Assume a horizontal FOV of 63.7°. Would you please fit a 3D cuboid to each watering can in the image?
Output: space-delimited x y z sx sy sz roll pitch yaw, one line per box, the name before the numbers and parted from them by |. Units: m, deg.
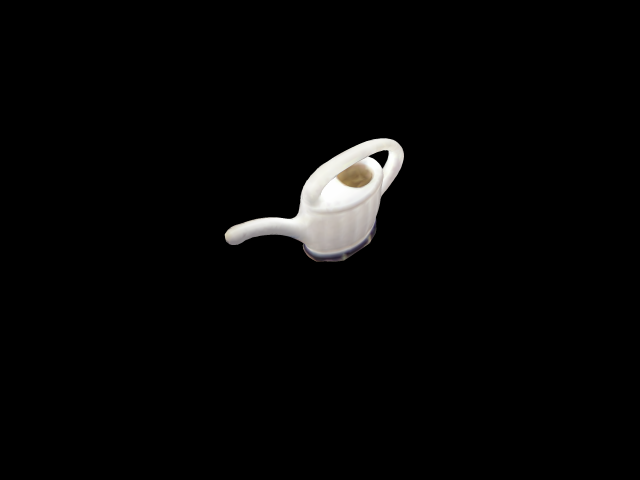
watering can | 0.003 -0.043 0.850 0.351 0.105 0.219 -32 -30 -22
